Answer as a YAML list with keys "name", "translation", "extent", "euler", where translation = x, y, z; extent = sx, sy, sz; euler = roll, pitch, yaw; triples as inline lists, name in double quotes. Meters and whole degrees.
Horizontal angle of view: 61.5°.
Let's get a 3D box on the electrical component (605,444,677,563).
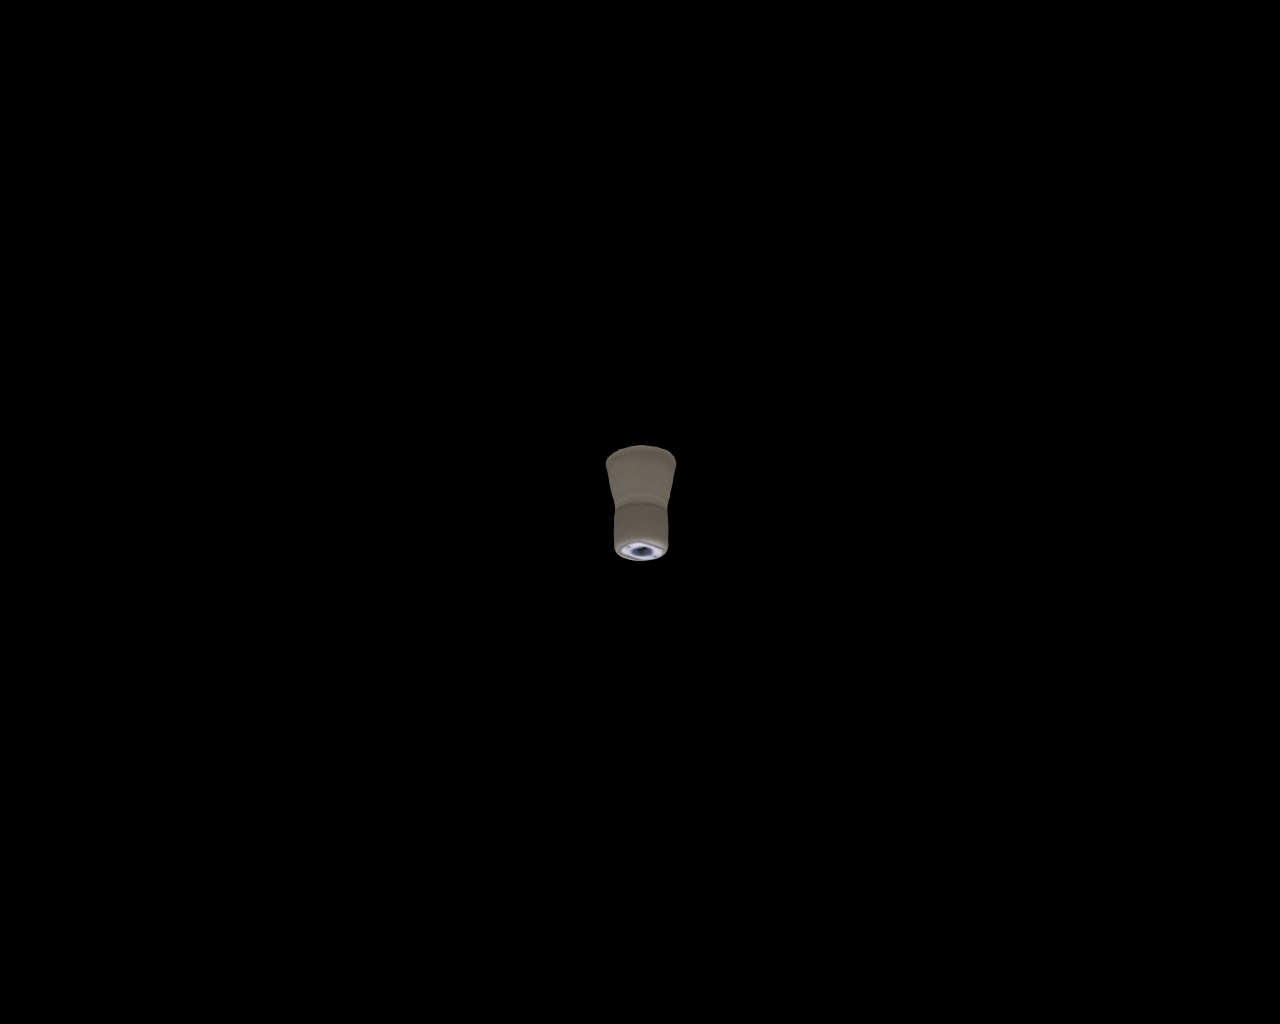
- name: "electrical component"
  translation: [0.001, -0.003, 0.650]
  extent: [0.044, 0.065, 0.044]
  euler: [0, -27, 0]
